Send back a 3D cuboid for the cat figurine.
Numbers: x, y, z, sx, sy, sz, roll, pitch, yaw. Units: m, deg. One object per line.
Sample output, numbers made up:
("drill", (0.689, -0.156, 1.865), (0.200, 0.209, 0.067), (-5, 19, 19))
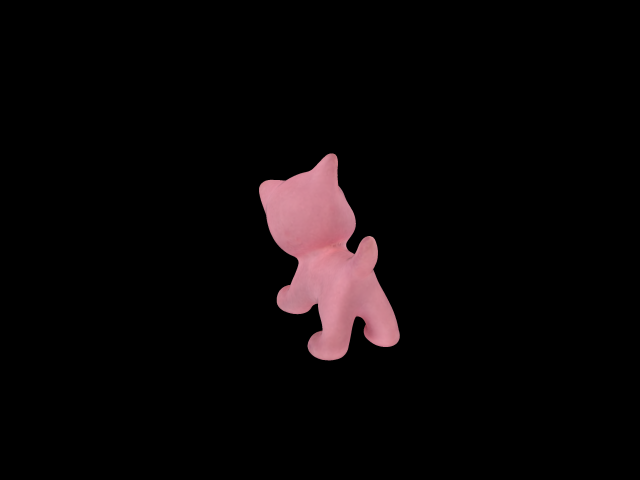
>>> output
("cat figurine", (0.004, 0.001, 0.400), (0.067, 0.118, 0.127), (-12, 27, -24))
